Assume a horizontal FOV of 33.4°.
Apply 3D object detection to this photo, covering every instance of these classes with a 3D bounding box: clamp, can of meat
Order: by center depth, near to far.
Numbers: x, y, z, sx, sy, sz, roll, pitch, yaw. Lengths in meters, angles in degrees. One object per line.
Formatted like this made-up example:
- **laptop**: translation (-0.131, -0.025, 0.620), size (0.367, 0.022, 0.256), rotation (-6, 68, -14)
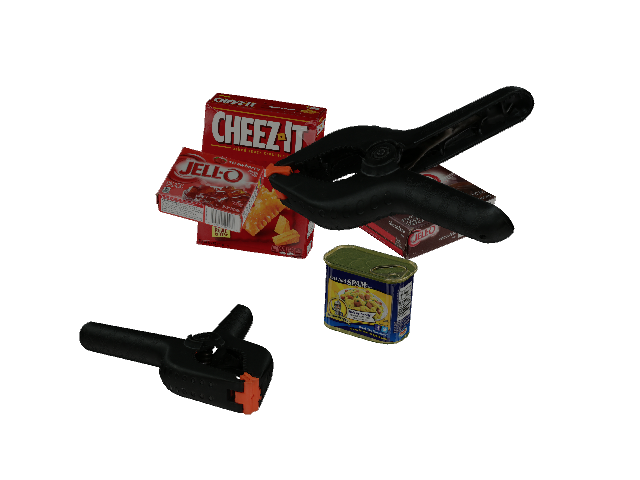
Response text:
- **clamp**: translation (0.047, -0.035, 0.648), size (0.172, 0.039, 0.120), rotation (-13, 37, 20)
- **clamp**: translation (-0.093, 0.096, 0.913), size (0.164, 0.036, 0.210), rotation (-9, 16, -33)
- **can of meat**: translation (0.053, 0.060, 1.181), size (0.102, 0.084, 0.057), rotation (15, 26, 27)

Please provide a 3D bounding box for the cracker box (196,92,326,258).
- **cracker box**: translation (-0.086, -0.090, 1.520), size (0.164, 0.214, 0.072), rotation (9, 21, 7)

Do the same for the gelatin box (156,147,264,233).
- **gelatin box**: translation (-0.109, -0.052, 1.061), size (0.089, 0.073, 0.030), rotation (15, -43, 8)

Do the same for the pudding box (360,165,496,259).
- **pudding box**: translation (0.093, -0.031, 1.003), size (0.113, 0.039, 0.090), rotation (-18, 39, -35)
